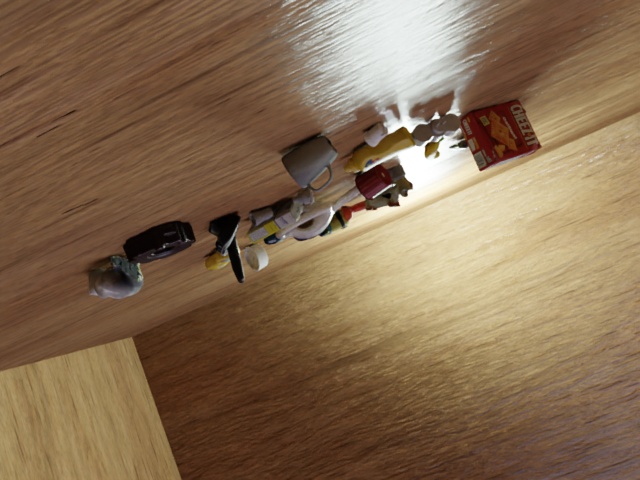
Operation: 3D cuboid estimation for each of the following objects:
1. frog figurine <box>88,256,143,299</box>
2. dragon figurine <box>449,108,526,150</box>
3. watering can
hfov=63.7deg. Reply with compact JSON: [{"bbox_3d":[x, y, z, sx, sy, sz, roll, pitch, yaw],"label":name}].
[{"bbox_3d":[-0.567,0.120,1.400,0.158,0.122,0.139,-37,-172,15],"label":"frog figurine"},{"bbox_3d":[0.526,-0.325,1.680,0.413,0.122,0.241,-19,180,-27],"label":"dragon figurine"},{"bbox_3d":[0.005,-0.089,1.760,0.349,0.104,0.223,-29,174,-6],"label":"watering can"}]
